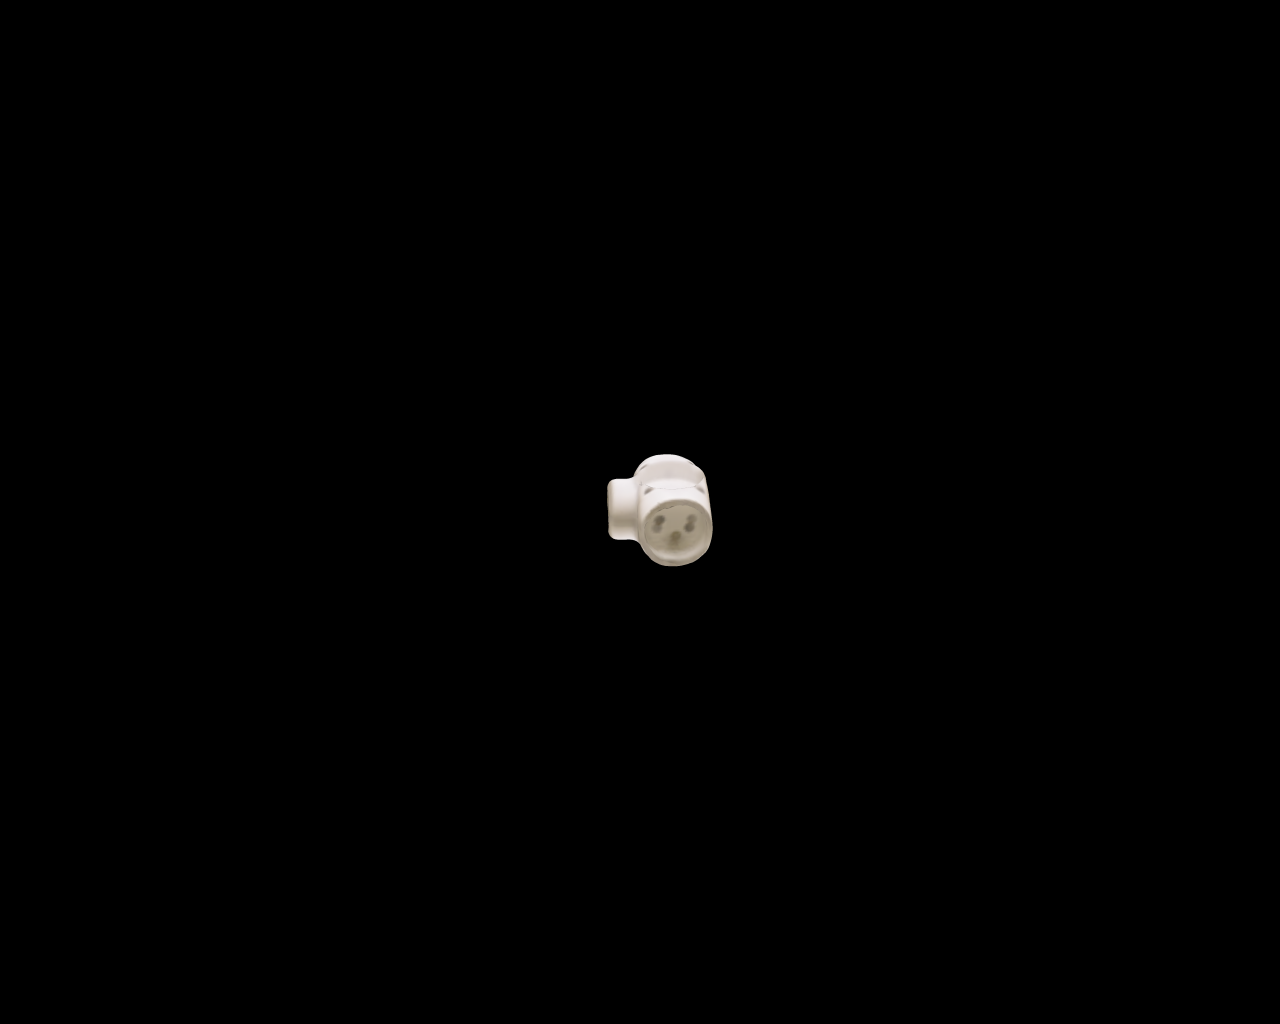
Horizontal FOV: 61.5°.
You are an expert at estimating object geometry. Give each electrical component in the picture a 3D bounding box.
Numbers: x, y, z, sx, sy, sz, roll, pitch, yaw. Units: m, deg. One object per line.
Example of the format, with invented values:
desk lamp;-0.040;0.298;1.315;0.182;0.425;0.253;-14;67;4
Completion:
electrical component;0.001;-0.003;0.650;0.079;0.044;0.077;-1;24;-3
